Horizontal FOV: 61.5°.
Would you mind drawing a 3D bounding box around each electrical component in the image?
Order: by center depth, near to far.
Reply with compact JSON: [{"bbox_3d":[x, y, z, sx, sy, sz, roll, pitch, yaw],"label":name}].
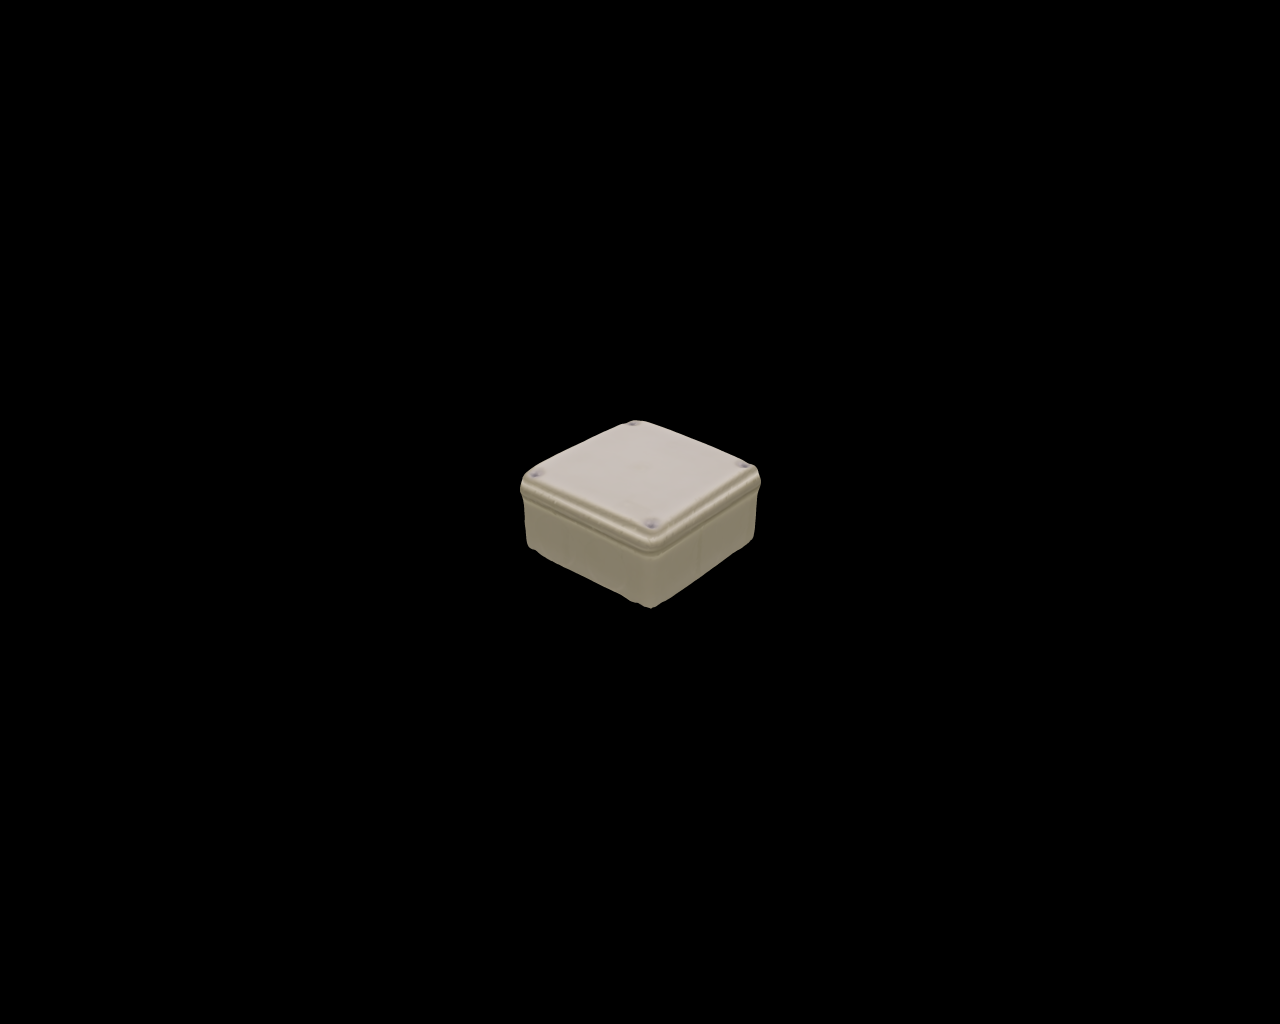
[{"bbox_3d":[0.001,-0.003,0.650,0.109,0.056,0.109,24,39,34],"label":"electrical component"}]
